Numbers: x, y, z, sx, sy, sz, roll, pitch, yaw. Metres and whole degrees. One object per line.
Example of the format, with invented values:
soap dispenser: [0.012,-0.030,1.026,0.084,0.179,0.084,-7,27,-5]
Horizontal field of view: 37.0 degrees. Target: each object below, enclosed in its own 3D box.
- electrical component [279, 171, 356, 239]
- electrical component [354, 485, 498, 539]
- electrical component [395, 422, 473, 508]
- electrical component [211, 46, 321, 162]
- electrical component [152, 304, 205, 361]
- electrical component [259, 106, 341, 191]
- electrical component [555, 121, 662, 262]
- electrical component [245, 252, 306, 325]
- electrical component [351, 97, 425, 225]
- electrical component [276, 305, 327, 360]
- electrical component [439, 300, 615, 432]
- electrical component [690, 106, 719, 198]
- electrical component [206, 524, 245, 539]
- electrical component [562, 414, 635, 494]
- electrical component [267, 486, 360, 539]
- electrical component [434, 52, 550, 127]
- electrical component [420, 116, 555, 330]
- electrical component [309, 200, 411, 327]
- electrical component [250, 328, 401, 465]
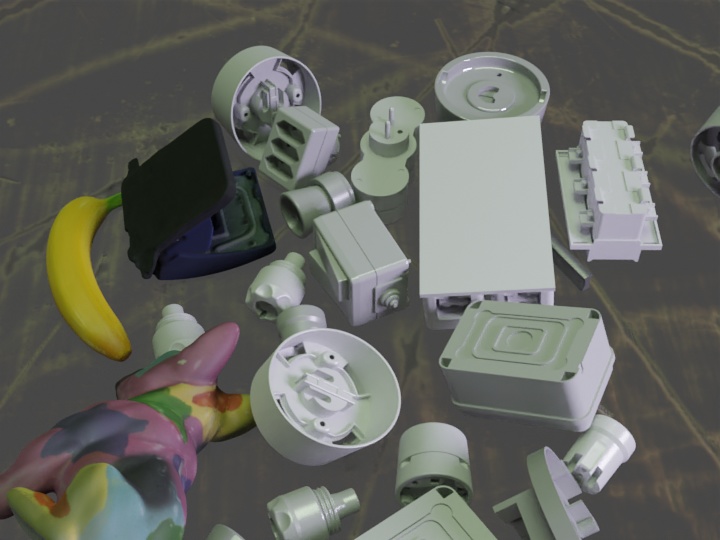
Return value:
electrical component: [-0.038,-0.059,0.961,0.055,0.045,0.045,-27,54,-22]
electrical component: [0.036,0.209,0.715,0.113,0.057,0.078,-28,54,-22]
electrical component: [0.053,0.143,0.776,0.055,0.055,0.047,1,45,1]
electrical component: [-0.089,-0.159,1.018,0.099,0.099,0.064,-29,48,-23]
electrical component: [-0.145,0.055,0.862,0.043,0.043,0.062,-13,48,-11]
electrical component: [-0.045,-0.114,1.002,0.047,0.065,0.077,35,29,27]
electrical component: [0.222,-0.073,0.959,0.079,0.063,0.121,0,48,1]
electrical component: [-0.066,0.012,0.900,0.043,0.043,0.062,16,49,14]
electrical component: [0.026,-0.115,0.990,0.052,0.073,0.138,9,49,8]
electrical component: [-0.045,0.057,0.863,0.040,0.040,0.046,-7,54,-6]
electrical component: [0.127,0.072,0.814,0.113,0.057,0.078,4,44,32]
electrical component: [0.351,-0.105,0.967,0.064,0.099,0.099,-40,59,-22]
electrical component: [-0.100,0.207,0.726,0.045,0.045,0.055,31,56,25]
electrical component: [0.174,0.136,0.791,0.040,0.040,0.046,31,61,25]
electrical component: [-0.031,0.172,0.757,0.062,0.043,0.043,-18,51,-17]
electrical component: [0.124,-0.152,1.031,0.108,0.060,0.108,0,49,0]
electrical component: [0.106,-0.040,0.918,0.105,0.060,0.186,-3,53,7]
electrical component: [0.000,0.000,0.897,0.061,0.061,0.096,-20,51,-16]
electrical component: [-0.028,0.093,0.794,0.099,0.064,0.099,22,49,-27]
